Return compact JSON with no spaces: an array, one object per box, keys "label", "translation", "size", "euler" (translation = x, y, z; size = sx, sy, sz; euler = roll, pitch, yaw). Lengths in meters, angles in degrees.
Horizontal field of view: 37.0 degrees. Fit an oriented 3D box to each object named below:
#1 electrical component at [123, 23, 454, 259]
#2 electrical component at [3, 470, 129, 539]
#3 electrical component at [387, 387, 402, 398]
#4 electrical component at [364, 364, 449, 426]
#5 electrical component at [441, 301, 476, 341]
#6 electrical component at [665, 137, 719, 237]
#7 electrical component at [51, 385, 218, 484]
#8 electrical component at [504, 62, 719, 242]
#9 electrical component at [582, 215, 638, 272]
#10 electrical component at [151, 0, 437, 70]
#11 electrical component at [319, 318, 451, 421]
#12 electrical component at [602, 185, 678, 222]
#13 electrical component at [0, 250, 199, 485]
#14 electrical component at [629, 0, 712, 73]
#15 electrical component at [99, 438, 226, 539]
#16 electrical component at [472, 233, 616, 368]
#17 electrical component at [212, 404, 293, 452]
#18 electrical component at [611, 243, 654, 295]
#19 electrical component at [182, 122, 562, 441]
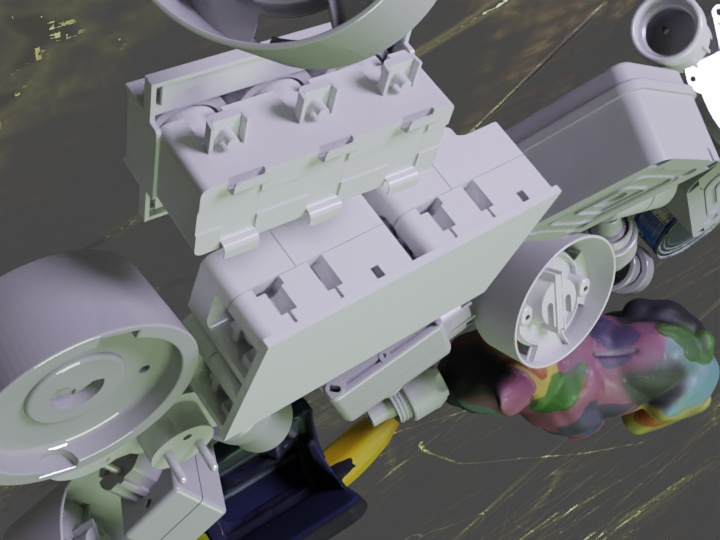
[{"label":"electrical component","translation":[-0.027,-0.057,0.442],"size":[0.121,0.063,0.078],"euler":[-23,152,-27]},{"label":"electrical component","translation":[-0.161,0.172,0.635],"size":[0.064,0.099,0.099],"euler":[-34,156,9]},{"label":"electrical component","translation":[0.000,0.068,0.720],"size":[0.062,0.043,0.043],"euler":[-8,143,-45]},{"label":"electrical component","translation":[0.032,0.095,0.809],"size":[0.062,0.043,0.043],"euler":[-30,154,-11]},{"label":"electrical component","translation":[0.050,0.034,0.731],"size":[0.046,0.040,0.040],"euler":[-33,156,-21]},{"label":"electrical component","translation":[0.243,-0.081,0.759],"size":[0.078,0.057,0.113],"euler":[-39,155,5]},{"label":"electrical component","translation":[-0.103,0.080,0.571],"size":[0.138,0.073,0.052],"euler":[-16,148,-37]},{"label":"electrical component","translation":[0.131,-0.064,0.604],"size":[0.113,0.057,0.078],"euler":[-29,164,40]},{"label":"electrical component","translation":[0.182,-0.028,0.789],"size":[0.043,0.043,0.062],"euler":[-34,154,-5]},{"label":"electrical component","translation":[-0.020,-0.111,0.322],"size":[0.099,0.099,0.064],"euler":[-43,161,13]},{"label":"electrical component","translation":[0.011,0.039,0.661],"size":[0.096,0.061,0.061],"euler":[-35,155,-4]},{"label":"electrical component","translation":[0.172,-0.061,0.705],"size":[0.047,0.055,0.055],"euler":[-19,150,-27]},{"label":"electrical component","translation":[-0.133,0.037,0.472],"size":[0.108,0.060,0.108],"euler":[-29,154,-16]},{"label":"electrical component","translation":[0.177,-0.132,0.606],"size":[0.040,0.040,0.046],"euler":[-46,159,19]},{"label":"electrical component","translation":[-0.126,0.118,0.628],"size":[0.047,0.065,0.077],"euler":[-44,125,15]},{"label":"electrical component","translation":[0.127,0.018,0.739],"size":[0.099,0.064,0.099],"euler":[-13,111,-36]},{"label":"electrical component","translation":[-0.072,0.085,0.655],"size":[0.045,0.045,0.055],"euler":[-39,155,5]},{"label":"electrical component","translation":[0.208,-0.003,0.864],"size":[0.045,0.045,0.055],"euler":[-46,154,20]},{"label":"electrical component","translation":[0.000,0.000,0.553],"size":[0.186,0.060,0.105],"euler":[-27,161,-31]}]
